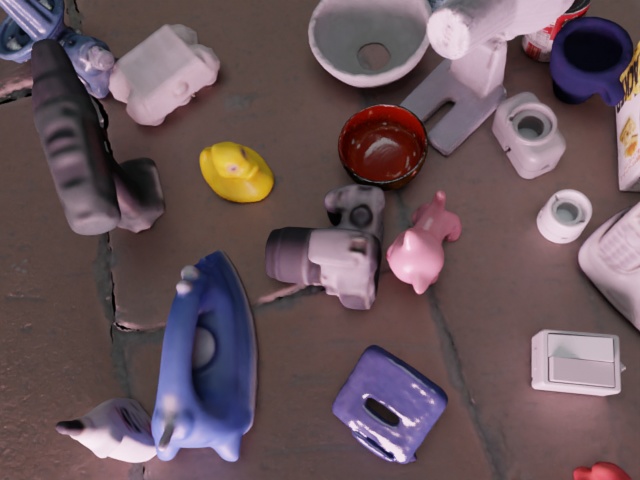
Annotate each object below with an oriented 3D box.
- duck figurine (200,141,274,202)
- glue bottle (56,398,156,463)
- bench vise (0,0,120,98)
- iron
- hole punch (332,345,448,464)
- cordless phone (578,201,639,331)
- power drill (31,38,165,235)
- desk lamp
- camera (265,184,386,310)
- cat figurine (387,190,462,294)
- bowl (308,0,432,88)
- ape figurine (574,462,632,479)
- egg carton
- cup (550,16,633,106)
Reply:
[{"bbox_3d":[-0.116,-0.100,0.749,0.104,0.086,0.077,26,78,16],"label":"duck figurine"},{"bbox_3d":[-0.231,0.205,0.620,0.037,0.173,0.078,-43,71,-6],"label":"glue bottle"},{"bbox_3d":[-0.376,-0.304,0.783,0.207,0.220,0.121,8,73,11],"label":"bench vise"},{"bbox_3d":[-0.143,0.117,0.653,0.118,0.141,0.258,-3,72,8],"label":"iron"},{"bbox_3d":[0.076,0.182,0.626,0.108,0.091,0.101,32,79,17],"label":"hole punch"},{"bbox_3d":[0.359,0.021,0.587,0.094,0.185,0.147,-38,71,-5],"label":"cordless phone"},{"bbox_3d":[-0.273,-0.101,0.708,0.075,0.208,0.229,-20,70,2],"label":"power drill"},{"bbox_3d":[0.192,-0.237,0.681,0.117,0.214,0.203,42,82,18],"label":"desk lamp"},{"bbox_3d":[0.006,0.002,0.690,0.136,0.101,0.143,4,73,10],"label":"camera"},{"bbox_3d":[0.119,0.002,0.664,0.067,0.118,0.128,22,77,15],"label":"cat figurine"},{"bbox_3d":[0.071,-0.271,0.784,0.167,0.075,0.167,-2,72,8],"label":"bowl"},{"bbox_3d":[0.291,0.266,0.566,0.076,0.092,0.078,35,80,17],"label":"ape figurine"},{"bbox_3d":[-0.221,-0.235,0.817,0.150,0.069,0.107,-41,71,-6],"label":"egg carton"},{"bbox_3d":[0.333,-0.202,0.711,0.091,0.095,0.117,-21,70,1],"label":"cup"}]
